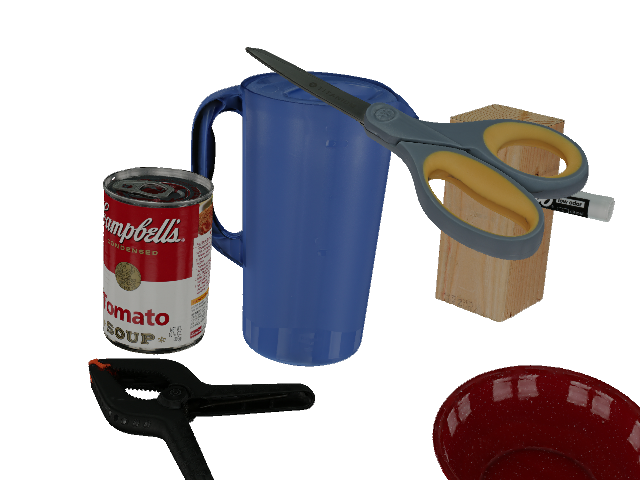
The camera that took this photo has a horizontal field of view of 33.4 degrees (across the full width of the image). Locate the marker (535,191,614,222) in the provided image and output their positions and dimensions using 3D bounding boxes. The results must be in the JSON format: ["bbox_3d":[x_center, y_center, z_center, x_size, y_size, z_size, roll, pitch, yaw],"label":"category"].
[{"bbox_3d":[0.165,-0.036,0.826,0.121,0.020,0.020,14,6,26],"label":"marker"}]

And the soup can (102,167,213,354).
[{"bbox_3d":[-0.104,0.012,0.675,0.068,0.102,0.068,5,21,-2],"label":"soup can"}]

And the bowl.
[{"bbox_3d":[0.161,0.162,0.767,0.162,0.055,0.162,-1,35,1],"label":"bowl"}]

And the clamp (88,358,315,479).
[{"bbox_3d":[-0.121,0.149,0.975,0.210,0.036,0.164,22,36,32],"label":"clamp"}]

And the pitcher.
[{"bbox_3d":[-0.019,-0.020,0.920,0.149,0.243,0.144,20,25,37],"label":"pitcher"}]

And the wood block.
[{"bbox_3d":[0.191,-0.031,1.144,0.090,0.206,0.090,20,28,38],"label":"wood block"}]

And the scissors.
[{"bbox_3d":[0.053,-0.062,0.544,0.096,0.016,0.202,-24,50,-23],"label":"scissors"}]
